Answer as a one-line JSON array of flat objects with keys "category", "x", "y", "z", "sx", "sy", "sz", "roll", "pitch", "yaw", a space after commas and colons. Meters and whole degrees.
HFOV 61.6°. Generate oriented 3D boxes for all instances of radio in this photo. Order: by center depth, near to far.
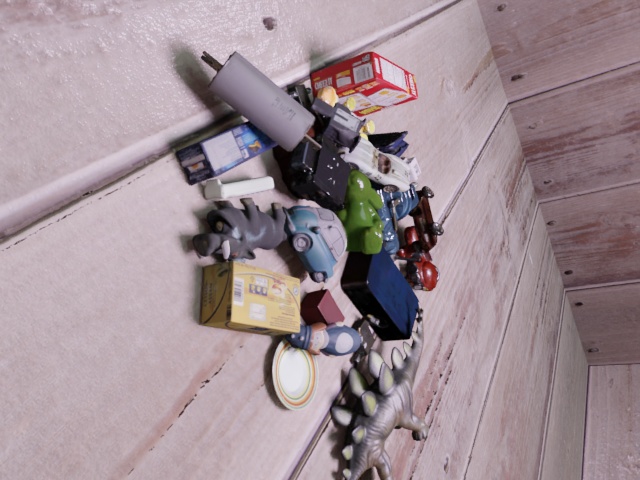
[{"category": "radio", "x": 0.141, "y": 0.122, "z": 1.228, "sx": 0.229, "sy": 0.073, "sz": 0.131, "roll": 52, "pitch": 42, "yaw": -31}]

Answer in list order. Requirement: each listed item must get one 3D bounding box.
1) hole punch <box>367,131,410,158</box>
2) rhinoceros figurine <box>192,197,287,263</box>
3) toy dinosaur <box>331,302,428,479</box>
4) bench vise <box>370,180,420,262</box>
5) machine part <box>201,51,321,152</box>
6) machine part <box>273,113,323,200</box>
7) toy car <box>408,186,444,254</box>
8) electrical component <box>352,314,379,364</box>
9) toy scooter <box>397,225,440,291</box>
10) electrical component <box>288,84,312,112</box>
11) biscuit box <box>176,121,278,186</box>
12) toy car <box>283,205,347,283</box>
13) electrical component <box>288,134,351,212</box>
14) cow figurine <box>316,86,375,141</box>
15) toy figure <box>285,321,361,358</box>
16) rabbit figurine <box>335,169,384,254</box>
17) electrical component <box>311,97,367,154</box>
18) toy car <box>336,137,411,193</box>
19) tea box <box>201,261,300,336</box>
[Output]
[{"category": "hole punch", "x": 0.158, "y": -0.212, "z": 1.327, "sx": 0.142, "sy": 0.116, "sz": 0.092, "roll": -38, "pitch": 119, "yaw": -53}, {"category": "rhinoceros figurine", "x": -0.130, "y": -0.013, "z": 0.880, "sx": 0.190, "sy": 0.073, "sz": 0.112, "roll": -9, "pitch": 98, "yaw": -58}, {"category": "toy dinosaur", "x": 0.138, "y": 0.333, "z": 1.101, "sx": 0.471, "sy": 0.105, "sz": 0.198, "roll": -52, "pitch": 120, "yaw": -40}, {"category": "bench vise", "x": 0.182, "y": -0.070, "z": 1.303, "sx": 0.240, "sy": 0.129, "sz": 0.223, "roll": -36, "pitch": 106, "yaw": -45}, {"category": "machine part", "x": -0.094, "y": -0.226, "z": 0.886, "sx": 0.243, "sy": 0.079, "sz": 0.079, "roll": 38, "pitch": 46, "yaw": -14}, {"category": "machine part", "x": -0.022, "y": -0.170, "z": 1.096, "sx": 0.179, "sy": 0.056, "sz": 0.179, "roll": 21, "pitch": 64, "yaw": -51}, {"category": "toy car", "x": 0.260, "y": -0.053, "z": 1.370, "sx": 0.053, "sy": 0.089, "sz": 0.202, "roll": 24, "pitch": 41, "yaw": -23}, {"category": "electrical component", "x": 0.093, "y": 0.206, "z": 1.152, "sx": 0.102, "sy": 0.045, "sz": 0.078, "roll": -40, "pitch": 111, "yaw": -53}, {"category": "toy scooter", "x": 0.247, "y": 0.057, "z": 1.400, "sx": 0.135, "sy": 0.075, "sz": 0.183, "roll": -23, "pitch": 95, "yaw": -57}, {"category": "electrical component", "x": -0.040, "y": -0.295, "z": 1.139, "sx": 0.094, "sy": 0.021, "sz": 0.063, "roll": -40, "pitch": 113, "yaw": -54}, {"category": "biscuit box", "x": -0.147, "y": -0.156, "z": 0.901, "sx": 0.203, "sy": 0.063, "sz": 0.059, "roll": -42, "pitch": 114, "yaw": -53}, {"category": "toy car", "x": -0.002, "y": -0.003, "z": 1.002, "sx": 0.161, "sy": 0.103, "sz": 0.109, "roll": 59, "pitch": 4, "yaw": -28}, {"category": "electrical component", "x": -0.002, "y": -0.130, "z": 1.018, "sx": 0.134, "sy": 0.058, "sz": 0.115, "roll": 36, "pitch": 52, "yaw": -44}, {"category": "cow figurine", "x": 0.036, "y": -0.272, "z": 1.181, "sx": 0.167, "sy": 0.098, "sz": 0.068, "roll": 40, "pitch": 67, "yaw": -37}, {"category": "toy figure", "x": 0.006, "y": 0.176, "z": 0.966, "sx": 0.154, "sy": 0.058, "sz": 0.064, "roll": 13, "pitch": 60, "yaw": -41}, {"category": "rabbit figurine", "x": 0.086, "y": -0.066, "z": 1.139, "sx": 0.159, "sy": 0.121, "sz": 0.170, "roll": -30, "pitch": 121, "yaw": -66}, {"category": "electrical component", "x": 0.030, "y": -0.236, "z": 1.089, "sx": 0.119, "sy": 0.047, "sz": 0.075, "roll": 23, "pitch": 54, "yaw": -12}, {"category": "toy car", "x": 0.118, "y": -0.165, "z": 1.169, "sx": 0.201, "sy": 0.056, "sz": 0.073, "roll": 23, "pitch": 59, "yaw": -30}, {"category": "tea box", "x": -0.107, "y": 0.098, "z": 0.871, "sx": 0.169, "sy": 0.068, "sz": 0.098, "roll": 25, "pitch": 60, "yaw": -52}]
